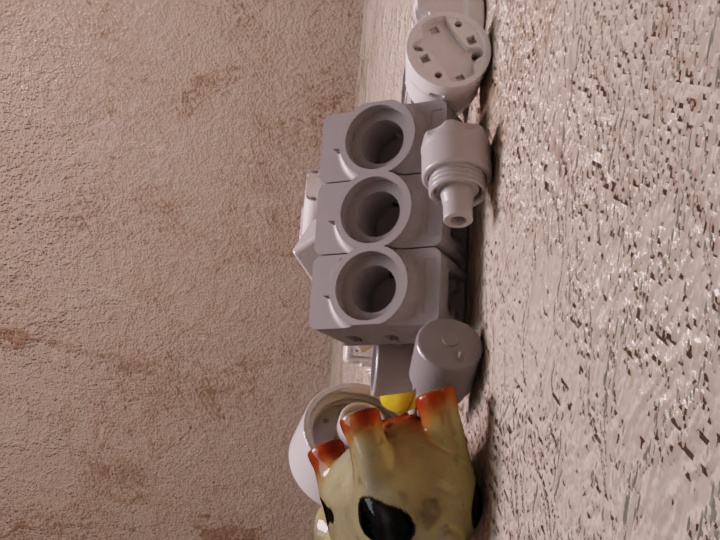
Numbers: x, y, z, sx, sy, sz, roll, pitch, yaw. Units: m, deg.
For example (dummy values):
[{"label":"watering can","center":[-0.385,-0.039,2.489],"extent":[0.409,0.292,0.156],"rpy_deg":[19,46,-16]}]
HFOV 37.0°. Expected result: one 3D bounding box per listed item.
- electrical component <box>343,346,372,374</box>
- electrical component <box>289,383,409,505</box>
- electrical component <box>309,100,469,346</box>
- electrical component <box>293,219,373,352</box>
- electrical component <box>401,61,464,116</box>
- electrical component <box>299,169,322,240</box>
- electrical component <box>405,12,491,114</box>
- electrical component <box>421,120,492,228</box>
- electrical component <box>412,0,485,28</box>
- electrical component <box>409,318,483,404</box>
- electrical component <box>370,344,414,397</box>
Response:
[{"label":"electrical component","center":[0.017,0.058,1.037],"extent":[0.061,0.062,0.096],"rpy_deg":[123,151,-83]},{"label":"electrical component","center":[-0.003,0.147,0.922],"extent":[0.060,0.108,0.108],"rpy_deg":[107,169,-46]},{"label":"electrical component","center":[0.021,-0.030,0.711],"extent":[0.062,0.089,0.150],"rpy_deg":[32,-122,-60]},{"label":"electrical component","center":[0.000,0.000,0.927],"extent":[0.108,0.056,0.108],"rpy_deg":[56,-166,-10]},{"label":"electrical component","center":[0.057,-0.155,0.803],"extent":[0.077,0.044,0.079],"rpy_deg":[-96,11,-72]},{"label":"electrical component","center":[0.001,-0.051,1.021],"extent":[0.078,0.113,0.057],"rpy_deg":[-92,8,-61]},{"label":"electrical component","center":[0.056,-0.135,0.713],"extent":[0.047,0.055,0.055],"rpy_deg":[94,180,-72]},{"label":"electrical component","center":[0.059,-0.056,0.650],"extent":[0.043,0.043,0.062],"rpy_deg":[101,172,-60]},{"label":"electrical component","center":[0.061,-0.171,0.748],"extent":[0.040,0.046,0.040],"rpy_deg":[-176,90,-87]},{"label":"electrical component","center":[0.050,0.064,0.655],"extent":[0.078,0.040,0.040],"rpy_deg":[98,175,-46]},{"label":"electrical component","center":[0.037,0.068,0.745],"extent":[0.045,0.055,0.045],"rpy_deg":[-175,90,-87]}]
